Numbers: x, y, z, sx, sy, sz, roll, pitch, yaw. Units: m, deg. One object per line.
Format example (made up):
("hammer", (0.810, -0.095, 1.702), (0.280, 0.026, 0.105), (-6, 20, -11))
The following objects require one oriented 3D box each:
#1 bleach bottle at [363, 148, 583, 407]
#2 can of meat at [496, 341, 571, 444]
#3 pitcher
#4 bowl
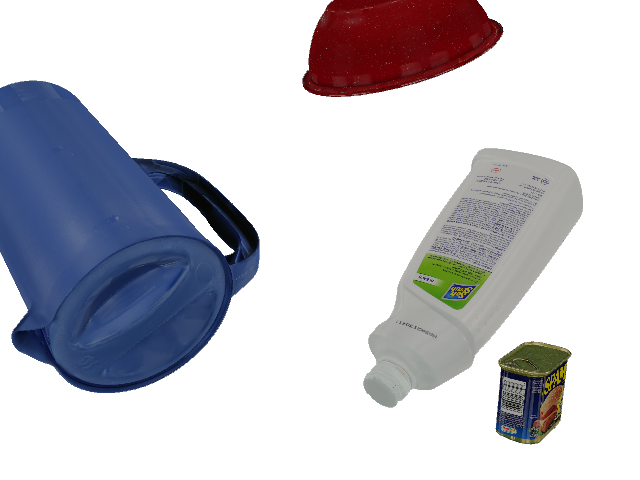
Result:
("bleach bottle", (0.107, 0.029, 0.829), (0.103, 0.068, 0.250), (15, 48, 37))
("can of meat", (0.233, 0.167, 1.174), (0.058, 0.084, 0.101), (11, 16, 30))
("pitcher", (-0.166, -0.018, 0.781), (0.149, 0.145, 0.243), (30, 14, -50))
("bowl", (0.056, -0.167, 0.827), (0.162, 0.055, 0.162), (-15, 23, 7))
